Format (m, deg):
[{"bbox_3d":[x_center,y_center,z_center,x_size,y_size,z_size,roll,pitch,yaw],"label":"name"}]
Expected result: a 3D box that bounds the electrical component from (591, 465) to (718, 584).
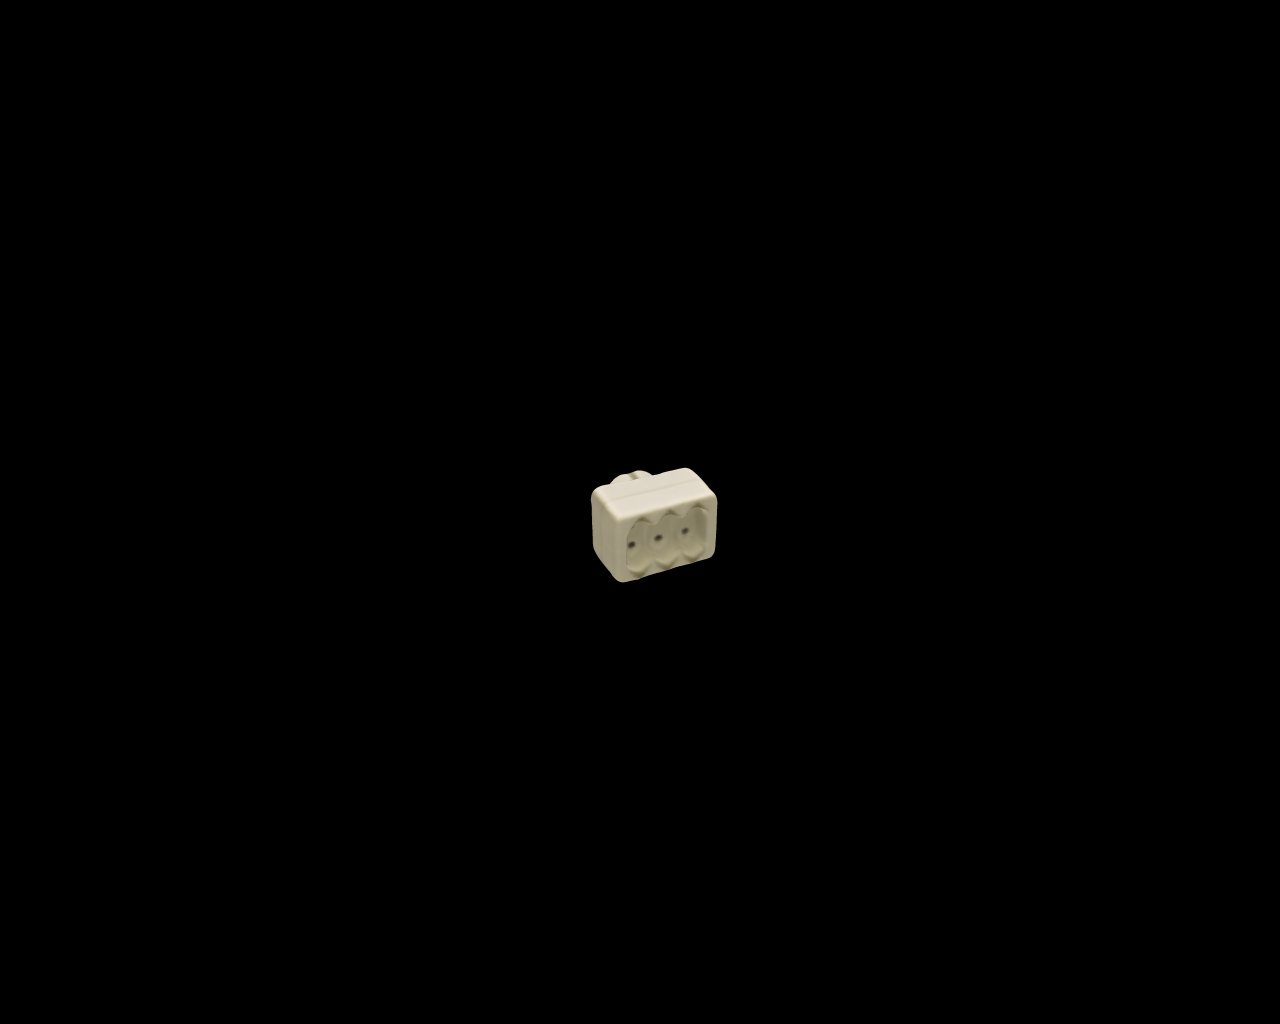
[{"bbox_3d":[0.001,-0.003,0.650,0.066,0.047,0.077,-14,36,-20],"label":"electrical component"}]
